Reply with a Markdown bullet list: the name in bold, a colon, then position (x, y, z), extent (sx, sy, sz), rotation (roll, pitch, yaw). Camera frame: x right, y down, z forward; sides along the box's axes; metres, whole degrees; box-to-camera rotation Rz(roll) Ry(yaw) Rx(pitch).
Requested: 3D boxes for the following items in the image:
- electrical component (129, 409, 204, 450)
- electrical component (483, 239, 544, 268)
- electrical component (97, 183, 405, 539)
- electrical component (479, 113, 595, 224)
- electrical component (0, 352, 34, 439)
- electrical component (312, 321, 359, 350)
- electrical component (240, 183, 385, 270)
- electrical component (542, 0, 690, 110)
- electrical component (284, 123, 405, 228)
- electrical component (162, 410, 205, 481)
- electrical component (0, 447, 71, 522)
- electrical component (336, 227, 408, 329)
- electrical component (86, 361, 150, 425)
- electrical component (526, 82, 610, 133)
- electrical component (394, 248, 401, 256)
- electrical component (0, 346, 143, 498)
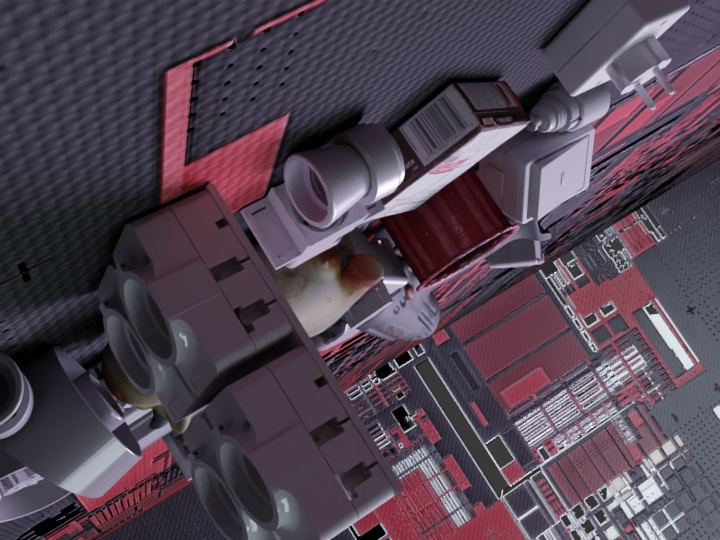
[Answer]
- **electrical component**: position (-0.177, 0.110, 0.902), extent (0.113, 0.057, 0.078), rotation (-34, 172, 9)
- **electrical component**: position (0.161, -0.050, 1.158), extent (0.061, 0.096, 0.062), rotation (-6, 178, 15)
- **electrical component**: position (-0.069, 0.064, 0.579), extent (0.060, 0.186, 0.105), rotation (-28, 171, -30)
- **electrical component**: position (0.150, -0.088, 0.873), extent (0.096, 0.061, 0.061), rotation (-28, 135, -28)
- **electrical component**: position (-0.207, 0.070, 0.599), extent (0.045, 0.045, 0.055), rotation (-30, 172, -16)
- **electrical component**: position (-0.019, 0.038, 1.087), extent (0.095, 0.053, 0.059), rotation (-39, 170, 39)
- **electrical component**: position (-0.031, -0.032, 0.668), extent (0.081, 0.042, 0.064), rotation (-29, 173, -22)
- **electrical component**: position (0.173, -0.139, 0.690), extent (0.047, 0.075, 0.083), rotation (-27, 170, -33)
- **electrical component**: position (-0.009, -0.055, 0.610), extent (0.055, 0.045, 0.045), rotation (-29, 171, -30)
- **electrical component**: position (-0.096, 0.138, 1.021), extent (0.105, 0.060, 0.186), rotation (-35, 171, 14)
- **electrical component**: position (-0.258, 0.149, 0.808), extent (0.099, 0.064, 0.099), rotation (-32, 172, -5)
- **electrical component**: position (0.000, 0.000, 0.822), extent (0.042, 0.081, 0.064), rotation (-36, 159, 30)
- **electrical component**: position (-0.180, 0.086, 0.790), extent (0.083, 0.047, 0.076), rotation (-33, 172, 2)
- **electrical component**: position (0.159, -0.126, 0.834), extent (0.078, 0.040, 0.040), rotation (-28, 171, -30)
- **electrical component**: position (0.029, 0.014, 1.151), extent (0.083, 0.047, 0.075), rotation (-28, 170, -31)
- **electrical component**: position (-0.185, 0.097, 0.674), extent (0.064, 0.099, 0.099), rotation (-38, 173, -7)
